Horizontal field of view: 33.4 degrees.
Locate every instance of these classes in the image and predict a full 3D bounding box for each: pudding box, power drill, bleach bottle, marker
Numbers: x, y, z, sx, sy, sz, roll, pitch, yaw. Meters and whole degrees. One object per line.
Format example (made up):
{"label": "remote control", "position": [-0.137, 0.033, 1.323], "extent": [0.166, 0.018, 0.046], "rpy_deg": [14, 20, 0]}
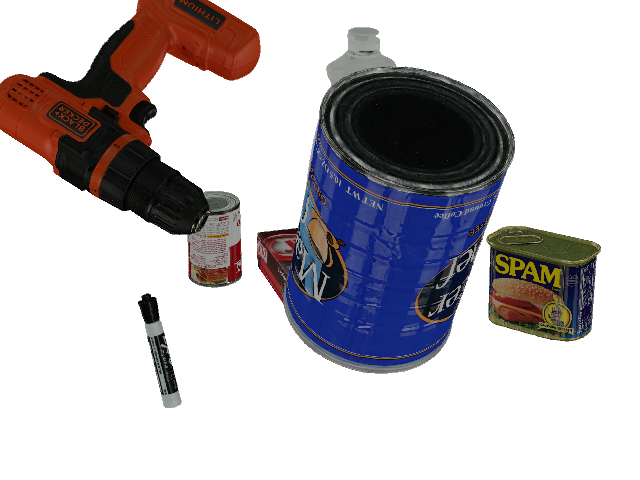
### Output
{"label": "pudding box", "position": [0.013, 0.018, 0.874], "extent": [0.113, 0.039, 0.090], "rpy_deg": [-5, 25, -19]}
{"label": "power drill", "position": [-0.125, -0.106, 0.811], "extent": [0.184, 0.187, 0.057], "rpy_deg": [33, -34, 7]}
{"label": "bleach bottle", "position": [0.030, -0.087, 1.065], "extent": [0.102, 0.251, 0.068], "rpy_deg": [7, 27, 11]}
{"label": "marker", "position": [-0.164, 0.112, 1.089], "extent": [0.020, 0.121, 0.020], "rpy_deg": [-11, 13, 2]}

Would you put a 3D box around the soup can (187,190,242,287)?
{"label": "soup can", "position": [-0.132, -0.003, 1.324], "extent": [0.068, 0.102, 0.068], "rpy_deg": [0, 26, 0]}

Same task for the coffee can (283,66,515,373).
{"label": "coffee can", "position": [0.039, -0.009, 0.591], "extent": [0.102, 0.140, 0.103], "rpy_deg": [6, 44, -6]}

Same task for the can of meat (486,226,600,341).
{"label": "can of meat", "position": [0.205, 0.040, 0.995], "extent": [0.102, 0.084, 0.057], "rpy_deg": [15, 27, 37]}
